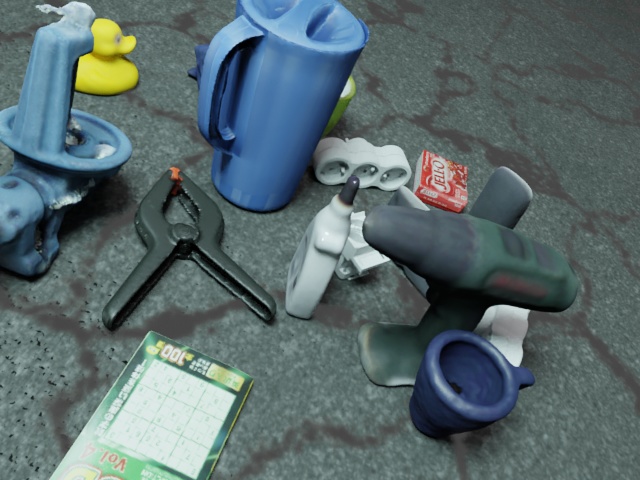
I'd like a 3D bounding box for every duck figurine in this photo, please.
[{"bbox_3d":[-0.283,-0.240,0.730,0.105,0.086,0.077,-7,53,-29],"label":"duck figurine"}]

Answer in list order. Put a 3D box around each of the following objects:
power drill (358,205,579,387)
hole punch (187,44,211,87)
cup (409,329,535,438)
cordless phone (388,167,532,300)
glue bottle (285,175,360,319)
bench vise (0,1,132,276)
[{"bbox_3d":[0.115,0.058,0.543,0.230,0.208,0.075,6,47,-19],"label":"power drill"},{"bbox_3d":[-0.121,-0.246,0.804,0.109,0.091,0.101,-4,51,-27],"label":"hole punch"},{"bbox_3d":[0.138,0.148,0.552,0.118,0.095,0.091,5,48,-20],"label":"cup"},{"bbox_3d":[0.158,-0.033,0.663,0.094,0.185,0.147,-25,63,-39],"label":"cordless phone"},{"bbox_3d":[0.005,0.002,0.572,0.037,0.173,0.078,15,45,-10],"label":"glue bottle"},{"bbox_3d":[-0.235,-0.083,0.510,0.122,0.219,0.207,10,46,-15],"label":"bench vise"}]
